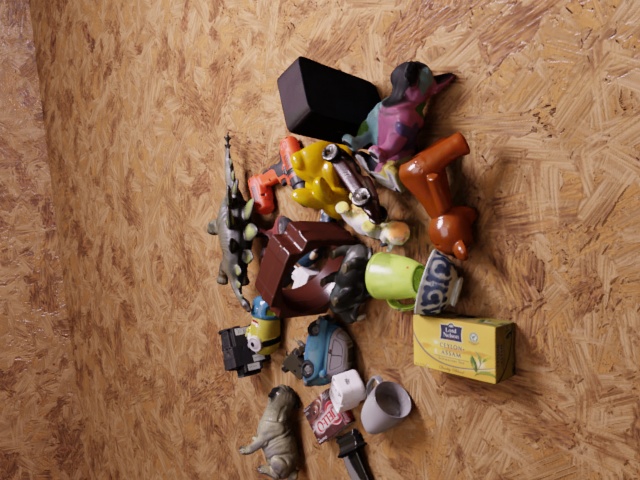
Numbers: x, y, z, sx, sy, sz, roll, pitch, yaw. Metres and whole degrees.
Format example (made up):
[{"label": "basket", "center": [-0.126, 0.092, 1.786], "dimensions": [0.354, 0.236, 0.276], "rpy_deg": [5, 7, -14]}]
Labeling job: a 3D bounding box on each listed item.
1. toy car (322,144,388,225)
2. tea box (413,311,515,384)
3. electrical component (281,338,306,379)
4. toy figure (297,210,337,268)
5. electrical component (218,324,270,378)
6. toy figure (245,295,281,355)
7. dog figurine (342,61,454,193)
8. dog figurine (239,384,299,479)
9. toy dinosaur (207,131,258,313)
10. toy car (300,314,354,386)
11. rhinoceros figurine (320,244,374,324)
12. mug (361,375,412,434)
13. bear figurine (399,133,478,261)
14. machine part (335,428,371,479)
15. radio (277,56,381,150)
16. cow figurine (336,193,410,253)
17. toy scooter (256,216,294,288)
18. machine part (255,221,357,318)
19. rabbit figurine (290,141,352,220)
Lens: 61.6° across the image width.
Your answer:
[{"label": "toy car", "center": [0.070, -0.109, 1.029], "dimensions": [0.053, 0.089, 0.202], "rpy_deg": [-36, 50, 8]}, {"label": "tea box", "center": [0.251, 0.183, 0.948], "dimensions": [0.170, 0.068, 0.098], "rpy_deg": [0, 93, 49]}, {"label": "electrical component", "center": [-0.053, 0.290, 1.311], "dimensions": [0.078, 0.045, 0.102], "rpy_deg": [34, 124, 9]}, {"label": "toy figure", "center": [-0.004, -0.005, 1.226], "dimensions": [0.064, 0.058, 0.154], "rpy_deg": [50, 122, 26]}, {"label": "electrical component", "center": [-0.197, 0.290, 1.414], "dimensions": [0.058, 0.115, 0.134], "rpy_deg": [-28, 70, 48]}, {"label": "toy figure", "center": [-0.134, 0.203, 1.366], "dimensions": [0.082, 0.089, 0.180], "rpy_deg": [-164, 85, -78]}, {"label": "dog figurine", "center": [0.162, -0.220, 1.002], "dimensions": [0.219, 0.191, 0.109], "rpy_deg": [-50, 44, -4]}, {"label": "dog figurine", "center": [-0.085, 0.474, 1.327], "dimensions": [0.172, 0.121, 0.190], "rpy_deg": [33, 102, 5]}, {"label": "toy dinosaur", "center": [-0.220, -0.044, 1.389], "dimensions": [0.198, 0.105, 0.471], "rpy_deg": [134, 126, -58]}, {"label": "toy car", "center": [0.025, 0.249, 1.189], "dimensions": [0.103, 0.109, 0.161], "rpy_deg": [9, 87, 23]}, {"label": "rhinoceros figurine", "center": [0.064, 0.092, 1.115], "dimensions": [0.073, 0.112, 0.190], "rpy_deg": [46, 138, 45]}, {"label": "mug", "center": [0.120, 0.340, 1.096], "dimensions": [0.110, 0.081, 0.107], "rpy_deg": [58, 138, 35]}, {"label": "bear figurine", "center": [0.228, -0.071, 0.940], "dimensions": [0.132, 0.120, 0.195], "rpy_deg": [-34, 94, 0]}, {"label": "machine part", "center": [0.081, 0.489, 1.177], "dimensions": [0.084, 0.039, 0.139], "rpy_deg": [-38, 64, 36]}, {"label": "radio", "center": [0.029, -0.262, 1.047], "dimensions": [0.073, 0.229, 0.131], "rpy_deg": [-32, 66, 40]}, {"label": "cow figurine", "center": [0.115, -0.026, 1.075], "dimensions": [0.068, 0.098, 0.168], "rpy_deg": [-46, 53, -8]}, {"label": "toy scooter", "center": [-0.117, 0.026, 1.340], "dimensions": [0.135, 0.075, 0.183], "rpy_deg": [16, 103, 49]}, {"label": "machine part", "center": [-0.025, 0.061, 1.144], "dimensions": [0.087, 0.201, 0.200], "rpy_deg": [45, 124, 41]}, {"label": "rabbit figurine", "center": [0.018, -0.120, 1.145], "dimensions": [0.122, 0.162, 0.173], "rpy_deg": [-27, 90, 33]}]
